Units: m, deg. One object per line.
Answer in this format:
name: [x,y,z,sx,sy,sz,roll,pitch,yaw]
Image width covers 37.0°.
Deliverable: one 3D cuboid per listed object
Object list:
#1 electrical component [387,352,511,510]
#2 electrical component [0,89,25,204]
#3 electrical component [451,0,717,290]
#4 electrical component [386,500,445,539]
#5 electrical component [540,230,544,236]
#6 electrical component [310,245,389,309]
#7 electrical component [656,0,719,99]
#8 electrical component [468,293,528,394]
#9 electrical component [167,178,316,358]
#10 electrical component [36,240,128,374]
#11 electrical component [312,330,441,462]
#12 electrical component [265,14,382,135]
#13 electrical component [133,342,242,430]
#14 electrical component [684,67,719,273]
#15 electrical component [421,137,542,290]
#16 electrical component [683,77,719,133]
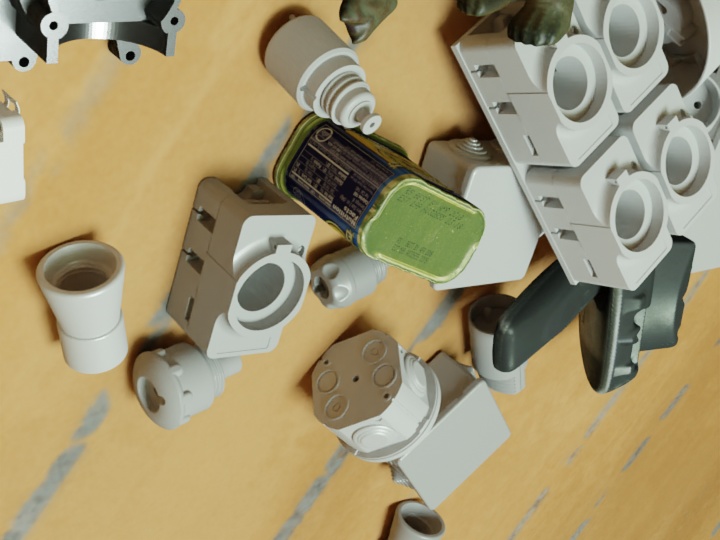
electrical component: [0.059,0.122,0.821,0.100,0.048,0.099,-42,140,-10]
electrical component: [-0.182,-0.050,0.471,0.064,0.042,0.081,-15,130,-37]
electrical component: [0.149,-0.091,0.670,0.105,0.060,0.186,-44,119,-23]
electrical component: [0.038,0.230,0.892,0.044,0.044,0.065,-1,125,-42]
electrical component: [0.158,-0.054,0.766,0.081,0.064,0.042,-40,138,-12]
electrical component: [0.000,0.000,0.685,0.061,0.035,0.035,-25,134,-31]
electrical component: [0.201,-0.166,0.694,0.064,0.099,0.099,-37,139,-25]
electrical component: [0.107,0.062,0.823,0.043,0.043,0.081,-31,136,-22]
electrical component: [-0.066,0.000,0.607,0.050,0.056,0.089,-3,122,-41]
electrical component: [-0.143,0.023,0.565,0.044,0.044,0.065,-25,139,-27]
electrical component: [0.009,0.084,0.723,0.080,0.080,0.051,-48,135,-3]
electrical component: [-0.017,-0.100,0.564,0.040,0.078,0.040,-31,151,-19]
electrical component: [-0.099,0.063,0.634,0.062,0.048,0.048,-22,133,-39]
electrical component: [0.281,-0.094,0.852,0.105,0.060,0.186,-9,125,-39]
electrical component: [0.078,-0.039,0.715,0.100,0.048,0.099,-6,123,-40]
electrical component: [0.205,-0.115,0.763,0.079,0.077,0.044,2,93,-1]
